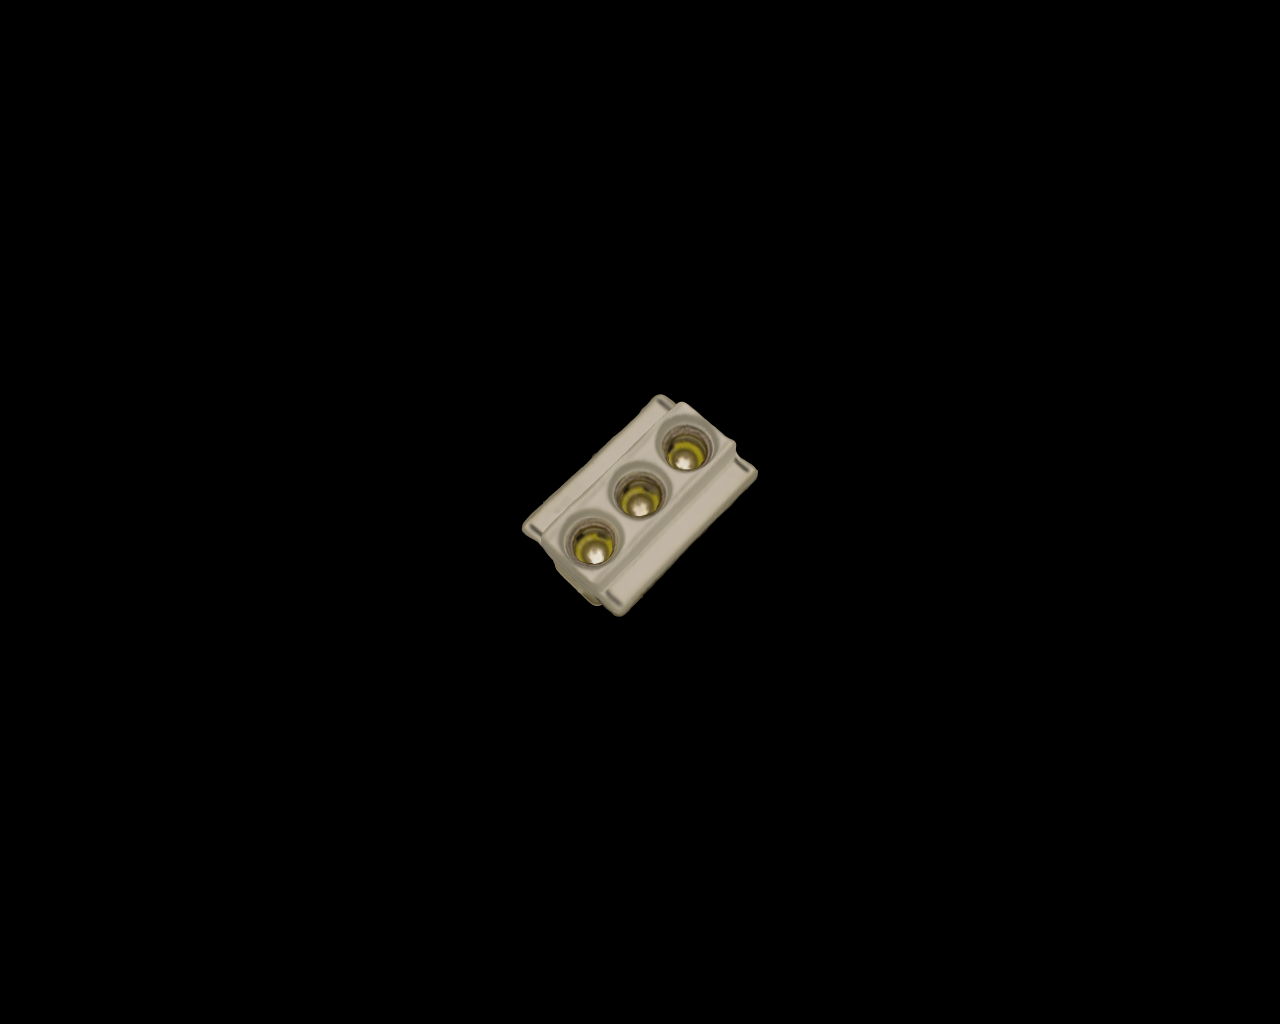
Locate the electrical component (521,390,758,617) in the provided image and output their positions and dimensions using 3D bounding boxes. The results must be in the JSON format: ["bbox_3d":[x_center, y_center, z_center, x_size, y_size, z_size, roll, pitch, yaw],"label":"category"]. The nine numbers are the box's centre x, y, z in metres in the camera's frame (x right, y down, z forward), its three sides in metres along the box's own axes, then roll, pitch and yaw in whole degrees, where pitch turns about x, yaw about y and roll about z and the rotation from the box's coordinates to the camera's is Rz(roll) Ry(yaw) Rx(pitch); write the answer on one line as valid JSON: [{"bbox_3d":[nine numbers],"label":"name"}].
[{"bbox_3d":[0.001,-0.003,0.650,0.079,0.121,0.063,41,-15,14],"label":"electrical component"}]
